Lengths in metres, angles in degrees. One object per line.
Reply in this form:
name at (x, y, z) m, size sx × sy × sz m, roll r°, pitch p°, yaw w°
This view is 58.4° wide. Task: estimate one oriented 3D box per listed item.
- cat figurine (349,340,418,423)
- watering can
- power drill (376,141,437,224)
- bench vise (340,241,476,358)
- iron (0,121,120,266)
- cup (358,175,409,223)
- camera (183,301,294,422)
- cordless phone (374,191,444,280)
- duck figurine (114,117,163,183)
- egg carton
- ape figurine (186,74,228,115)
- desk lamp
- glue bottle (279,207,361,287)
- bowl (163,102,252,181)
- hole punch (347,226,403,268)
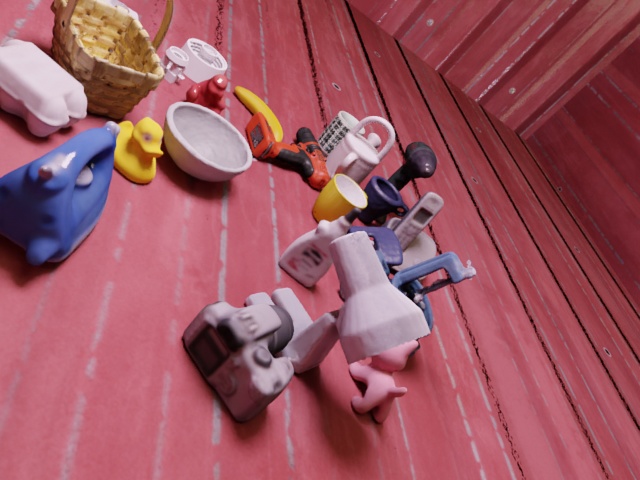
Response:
cat figurine at (0.104, 0.196, 0.884) m, size 0.067 × 0.117 × 0.127 m, roll 28°, pitch 33°, yaw -26°
watering can at (0.090, -0.201, 1.300) m, size 0.101 × 0.193 × 0.173 m, roll 33°, pitch 31°, yaw -18°
power drill at (0.192, -0.140, 1.334) m, size 0.076 × 0.208 × 0.229 m, roll 38°, pitch 30°, yaw -11°
bench vise at (0.145, 0.075, 0.987) m, size 0.207 × 0.219 × 0.122 m, roll 44°, pitch 29°, yaw 0°
iron at (-0.305, -0.087, 0.710) m, size 0.119 × 0.141 × 0.258 m, roll 36°, pitch 30°, yaw -13°
cup at (0.135, -0.076, 1.297) m, size 0.118 × 0.094 × 0.092 m, roll 38°, pitch 30°, yaw -11°
camera at (-0.079, 0.136, 0.748) m, size 0.143 × 0.100 × 0.137 m, roll 52°, pitch 30°, yaw 14°
cordless phone at (0.215, -0.011, 1.221) m, size 0.148 × 0.184 × 0.094 m, roll 26°, pitch 34°, yaw -29°
duck figurine at (-0.278, -0.152, 0.886) m, size 0.078 × 0.086 × 0.104 m, roll -4°, pitch 54°, yaw -53°
egg carton at (-0.413, -0.219, 0.819) m, size 0.150 × 0.069 × 0.107 m, roll 40°, pitch 29°, yaw -8°
ape figurine at (-0.217, -0.290, 1.134) m, size 0.078 × 0.092 × 0.076 m, roll 34°, pitch 31°, yaw -17°
desk lamp at (0.025, 0.102, 0.808) m, size 0.118 × 0.213 × 0.203 m, roll -6°, pitch 56°, yaw -54°
glue bottle at (0.009, 0.003, 0.956) m, size 0.078 × 0.173 × 0.037 m, roll 38°, pitch 30°, yaw -11°
bowl at (-0.205, -0.157, 0.994) m, size 0.168 × 0.074 × 0.167 m, roll 31°, pitch 31°, yaw -22°
hole punch at (0.098, 0.022, 1.130) m, size 0.101 × 0.091 × 0.108 m, roll 23°, pitch 35°, yaw -33°
